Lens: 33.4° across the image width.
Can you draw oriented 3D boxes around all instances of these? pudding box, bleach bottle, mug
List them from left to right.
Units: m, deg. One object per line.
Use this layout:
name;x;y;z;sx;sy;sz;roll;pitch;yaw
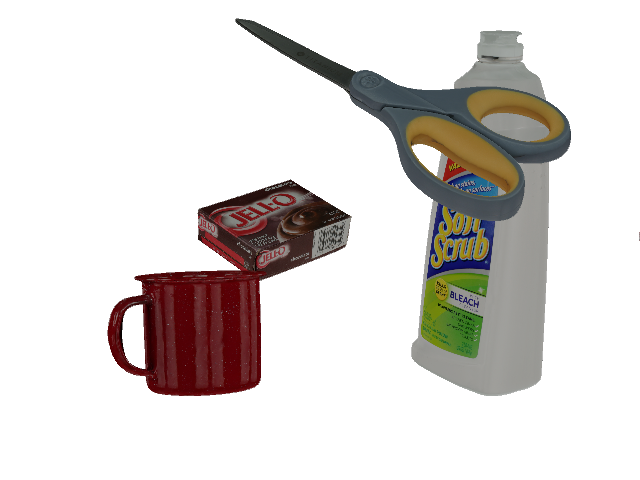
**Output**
mug;-0.093;0.064;0.747;0.117;0.081;0.093;-2;1;-37
pudding box;-0.043;-0.011;0.979;0.113;0.039;0.090;-19;38;-38
bleach bottle;0.117;-0.022;0.762;0.067;0.251;0.103;-10;19;-32

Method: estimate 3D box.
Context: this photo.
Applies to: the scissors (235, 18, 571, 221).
scissors;0.046;-0.079;0.549;0.096;0.016;0.202;-23;49;-22
